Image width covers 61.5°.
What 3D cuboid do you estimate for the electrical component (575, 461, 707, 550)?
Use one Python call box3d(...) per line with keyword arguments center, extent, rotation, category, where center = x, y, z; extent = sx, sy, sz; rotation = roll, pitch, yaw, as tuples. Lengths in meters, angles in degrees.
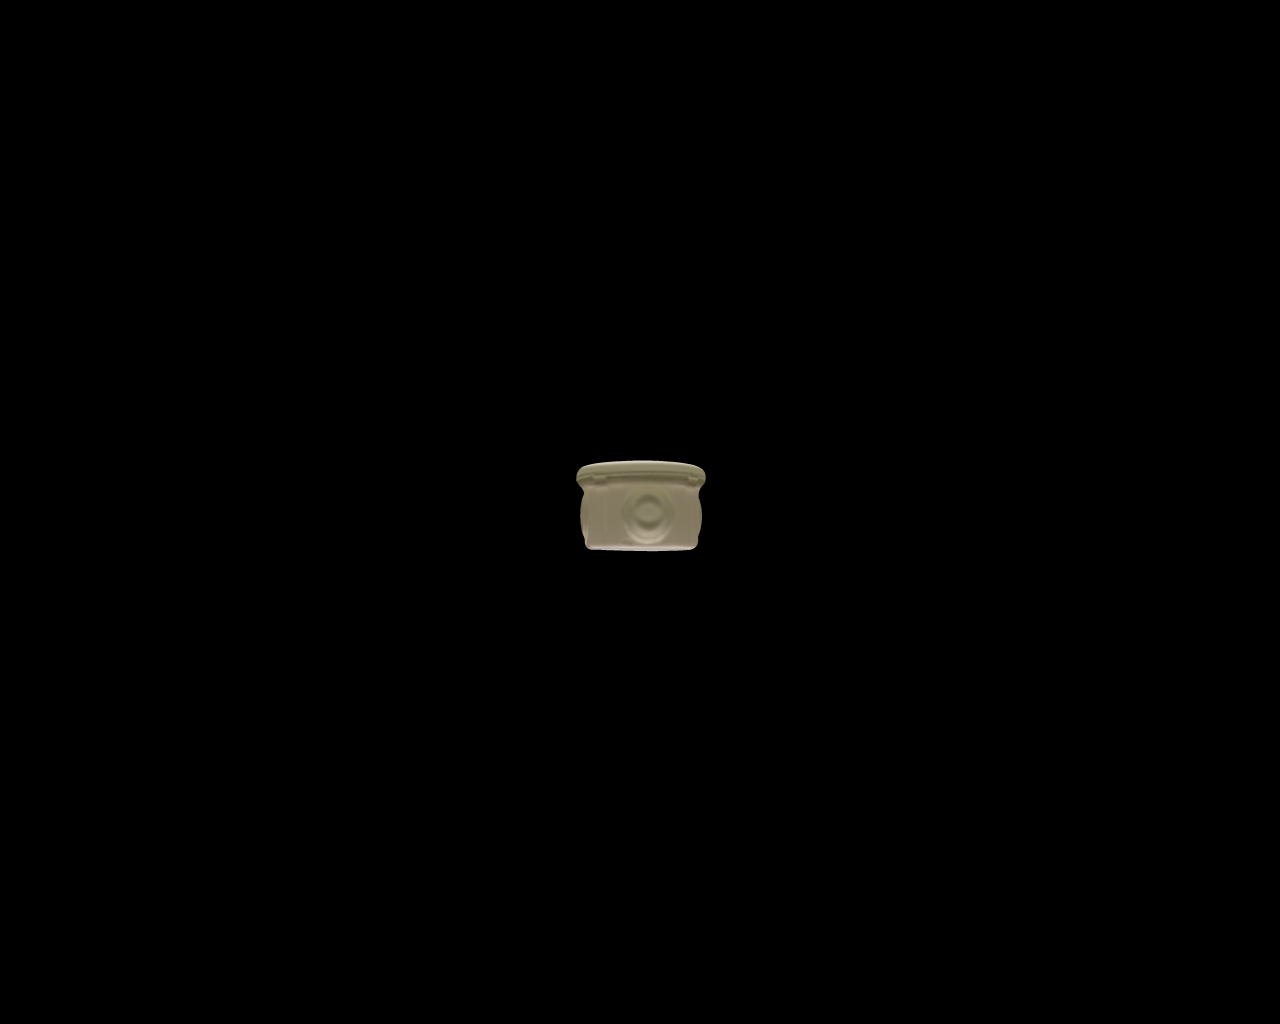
box3d(center=(0.001, -0.003, 0.650), extent=(0.080, 0.051, 0.080), rotation=(0, -3, 0), category="electrical component")
